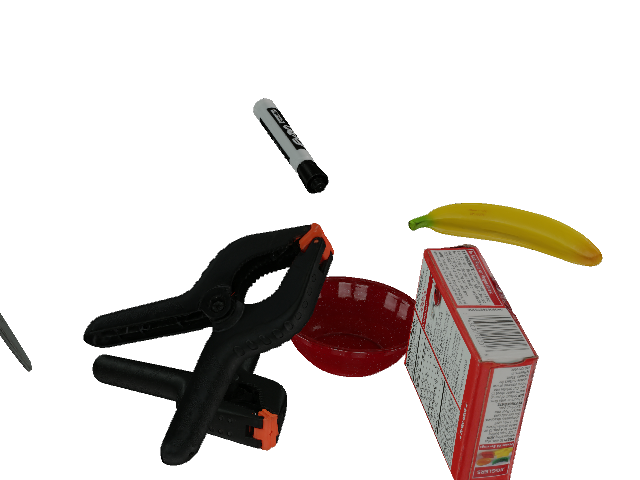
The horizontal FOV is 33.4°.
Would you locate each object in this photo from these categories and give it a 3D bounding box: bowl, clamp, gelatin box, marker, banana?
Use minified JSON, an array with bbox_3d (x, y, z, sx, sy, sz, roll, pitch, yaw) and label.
[{"bbox_3d":[0.031,0.099,1.143,0.162,0.055,0.162,4,26,-2],"label":"bowl"},{"bbox_3d":[-0.059,0.059,0.671,0.171,0.120,0.039,-33,-27,3],"label":"clamp"},{"bbox_3d":[0.068,0.056,0.497,0.030,0.073,0.089,-2,33,-12],"label":"gelatin box"},{"bbox_3d":[-0.024,-0.075,0.850,0.020,0.020,0.121,0,36,-29],"label":"marker"},{"bbox_3d":[0.194,-0.008,1.102,0.198,0.037,0.069,10,36,20],"label":"banana"},{"bbox_3d":[-0.083,0.128,0.934,0.164,0.036,0.210,-8,16,-36],"label":"clamp"}]

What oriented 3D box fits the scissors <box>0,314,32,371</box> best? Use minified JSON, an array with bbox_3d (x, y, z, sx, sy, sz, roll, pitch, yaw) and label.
[{"bbox_3d":[-0.344,0.033,1.077,0.016,0.201,0.096,-26,26,22],"label":"scissors"}]
